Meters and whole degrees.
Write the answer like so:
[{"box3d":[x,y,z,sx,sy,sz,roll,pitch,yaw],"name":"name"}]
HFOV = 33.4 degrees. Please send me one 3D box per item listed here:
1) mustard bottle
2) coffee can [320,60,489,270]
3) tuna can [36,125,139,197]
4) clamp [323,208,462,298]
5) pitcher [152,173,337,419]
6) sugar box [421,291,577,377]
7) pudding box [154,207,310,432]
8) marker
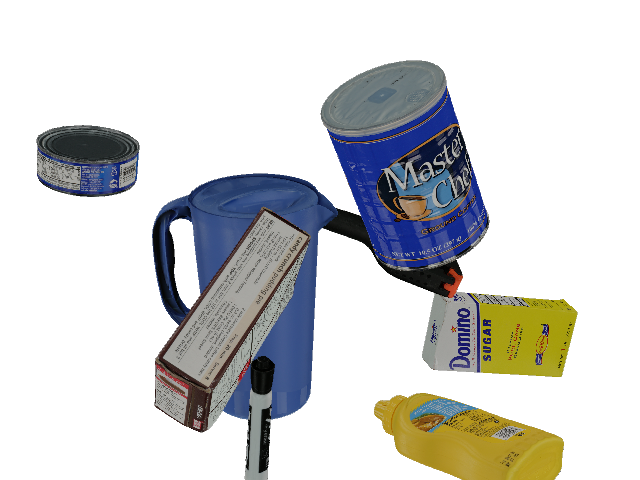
[{"box3d":[0.129,0.190,1.028,0.192,0.058,0.096,15,22,41],"name":"mustard bottle"},{"box3d":[0.071,-0.061,0.873,0.103,0.140,0.103,-17,32,11],"name":"coffee can"},{"box3d":[-0.198,-0.068,0.909,0.086,0.034,0.086,7,24,-3],"name":"tuna can"},{"box3d":[0.072,-0.007,1.219,0.164,0.036,0.210,-18,51,-36],"name":"clamp"},{"box3d":[-0.076,0.059,1.111,0.144,0.243,0.149,-21,30,-41],"name":"pitcher"},{"box3d":[0.220,0.116,1.310,0.176,0.093,0.048,4,18,-17],"name":"sugar box"},{"box3d":[-0.052,0.048,0.619,0.039,0.113,0.090,28,-26,6],"name":"pudding box"},{"box3d":[-0.048,0.142,0.834,0.020,0.121,0.020,4,30,-2],"name":"marker"}]
